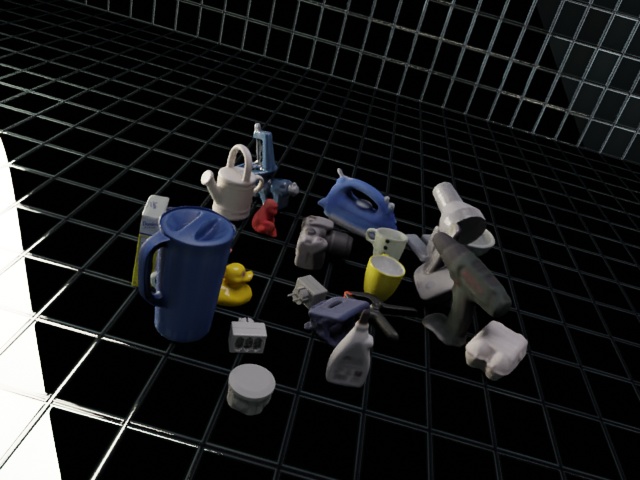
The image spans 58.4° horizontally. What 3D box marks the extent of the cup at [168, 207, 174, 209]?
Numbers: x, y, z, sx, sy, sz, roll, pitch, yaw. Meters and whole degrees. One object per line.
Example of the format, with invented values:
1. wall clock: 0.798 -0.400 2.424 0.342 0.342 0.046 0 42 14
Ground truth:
1. cup: -0.339 -0.021 1.317 0.091 0.095 0.118 21 30 9

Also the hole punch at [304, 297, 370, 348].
1. hole punch: 0.035 0.157 1.200 0.100 0.091 0.109 34 34 29

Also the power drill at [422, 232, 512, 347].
1. power drill: 0.307 0.121 1.275 0.076 0.208 0.228 -12 39 -39

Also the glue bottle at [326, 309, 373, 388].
1. glue bottle: 0.065 0.198 1.061 0.078 0.173 0.037 12 30 -6

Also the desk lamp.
1. desk lamp: 0.336 -0.035 1.551 0.118 0.213 0.202 1 33 -24

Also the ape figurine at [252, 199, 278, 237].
1. ape figurine: -0.135 -0.064 1.492 0.076 0.092 0.078 20 30 8

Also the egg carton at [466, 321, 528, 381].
1. egg carton: 0.386 0.241 1.251 0.107 0.069 0.151 31 33 25

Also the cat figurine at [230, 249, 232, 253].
1. cat figurine: -0.259 0.039 1.229 0.128 0.118 0.067 14 29 -4

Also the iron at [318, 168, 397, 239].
1. iron: 0.131 -0.097 1.629 0.257 0.141 0.119 27 31 19

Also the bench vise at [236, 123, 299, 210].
1. bench vise: -0.141 -0.203 1.598 0.207 0.220 0.121 19 29 5

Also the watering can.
1. watering can: -0.224 -0.155 1.500 0.100 0.194 0.173 28 32 21

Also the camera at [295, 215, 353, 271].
1. camera: 0.013 0.005 1.439 0.137 0.101 0.143 14 29 -3

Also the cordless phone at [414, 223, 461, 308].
1. cordless phone: 0.303 0.059 1.402 0.094 0.185 0.147 10 30 -10

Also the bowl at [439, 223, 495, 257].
1. bowl: 0.416 0.005 1.664 0.167 0.075 0.167 12 30 -7

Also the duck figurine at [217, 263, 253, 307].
1. duck figurine: -0.189 0.088 1.213 0.105 0.086 0.077 1 32 -24
